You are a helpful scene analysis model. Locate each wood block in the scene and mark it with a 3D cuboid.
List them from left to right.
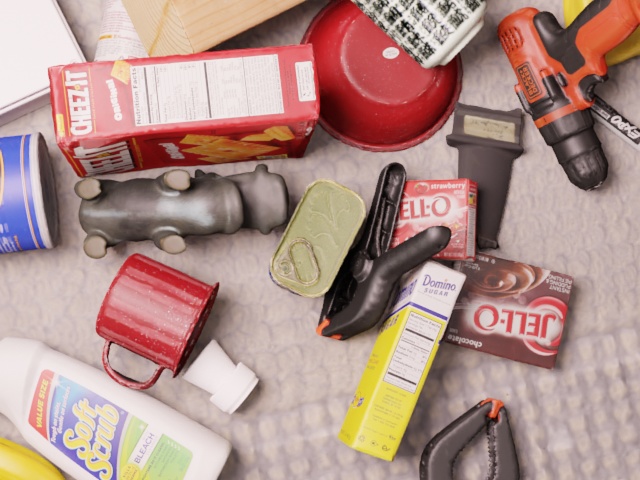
[{"bbox_3d":[-0.063,-0.237,0.932,0.205,0.091,0.090,-33,107,-26],"label":"wood block"}]

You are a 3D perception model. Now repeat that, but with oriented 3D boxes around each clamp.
[{"bbox_3d":[0.054,0.026,0.947,0.039,0.120,0.171,17,107,-25],"label":"clamp"},{"bbox_3d":[0.135,0.250,0.980,0.164,0.036,0.210,28,83,-4],"label":"clamp"}]

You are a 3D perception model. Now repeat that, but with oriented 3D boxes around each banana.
[{"bbox_3d":[-0.298,0.193,0.922,0.197,0.037,0.070,22,127,-3],"label":"banana"}]

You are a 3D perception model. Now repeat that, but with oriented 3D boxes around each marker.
[{"bbox_3d":[0.295,-0.108,1.035,0.121,0.020,0.020,37,82,-2],"label":"marker"}]

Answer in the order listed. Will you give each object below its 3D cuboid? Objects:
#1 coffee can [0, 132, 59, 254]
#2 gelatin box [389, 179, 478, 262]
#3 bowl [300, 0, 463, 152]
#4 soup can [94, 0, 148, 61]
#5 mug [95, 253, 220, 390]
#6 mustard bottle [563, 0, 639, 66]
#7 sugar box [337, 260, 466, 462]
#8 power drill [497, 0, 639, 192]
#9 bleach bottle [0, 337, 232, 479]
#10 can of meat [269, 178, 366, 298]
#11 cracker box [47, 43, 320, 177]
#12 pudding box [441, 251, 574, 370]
[{"bbox_3d":[-0.305,-0.035,0.921,0.140,0.103,0.103,-7,86,-6],"label":"coffee can"},{"bbox_3d":[0.098,-0.018,0.980,0.089,0.030,0.073,1,86,29],"label":"gelatin box"},{"bbox_3d":[0.061,-0.166,0.996,0.162,0.055,0.162,1,85,-7],"label":"bowl"},{"bbox_3d":[-0.164,-0.191,0.967,0.068,0.068,0.102,11,85,-5],"label":"soup can"},{"bbox_3d":[-0.149,0.073,0.936,0.081,0.093,0.117,25,78,1],"label":"mug"},{"bbox_3d":[0.336,-0.223,1.029,0.191,0.058,0.096,-7,88,-7],"label":"mustard bottle"},{"bbox_3d":[0.071,0.107,0.956,0.048,0.093,0.176,21,83,-5],"label":"sugar box"},{"bbox_3d":[0.258,-0.151,0.956,0.057,0.188,0.184,-25,88,-40],"label":"power drill"},{"bbox_3d":[-0.208,0.165,0.938,0.251,0.068,0.102,28,89,0],"label":"bleach bottle"},{"bbox_3d":[-0.006,0.001,0.960,0.057,0.084,0.102,27,83,-4],"label":"can of meat"},{"bbox_3d":[-0.113,-0.105,0.917,0.213,0.164,0.072,-6,84,-7],"label":"cracker box"},{"bbox_3d":[0.172,0.065,0.997,0.113,0.039,0.090,14,84,-5],"label":"pudding box"}]
